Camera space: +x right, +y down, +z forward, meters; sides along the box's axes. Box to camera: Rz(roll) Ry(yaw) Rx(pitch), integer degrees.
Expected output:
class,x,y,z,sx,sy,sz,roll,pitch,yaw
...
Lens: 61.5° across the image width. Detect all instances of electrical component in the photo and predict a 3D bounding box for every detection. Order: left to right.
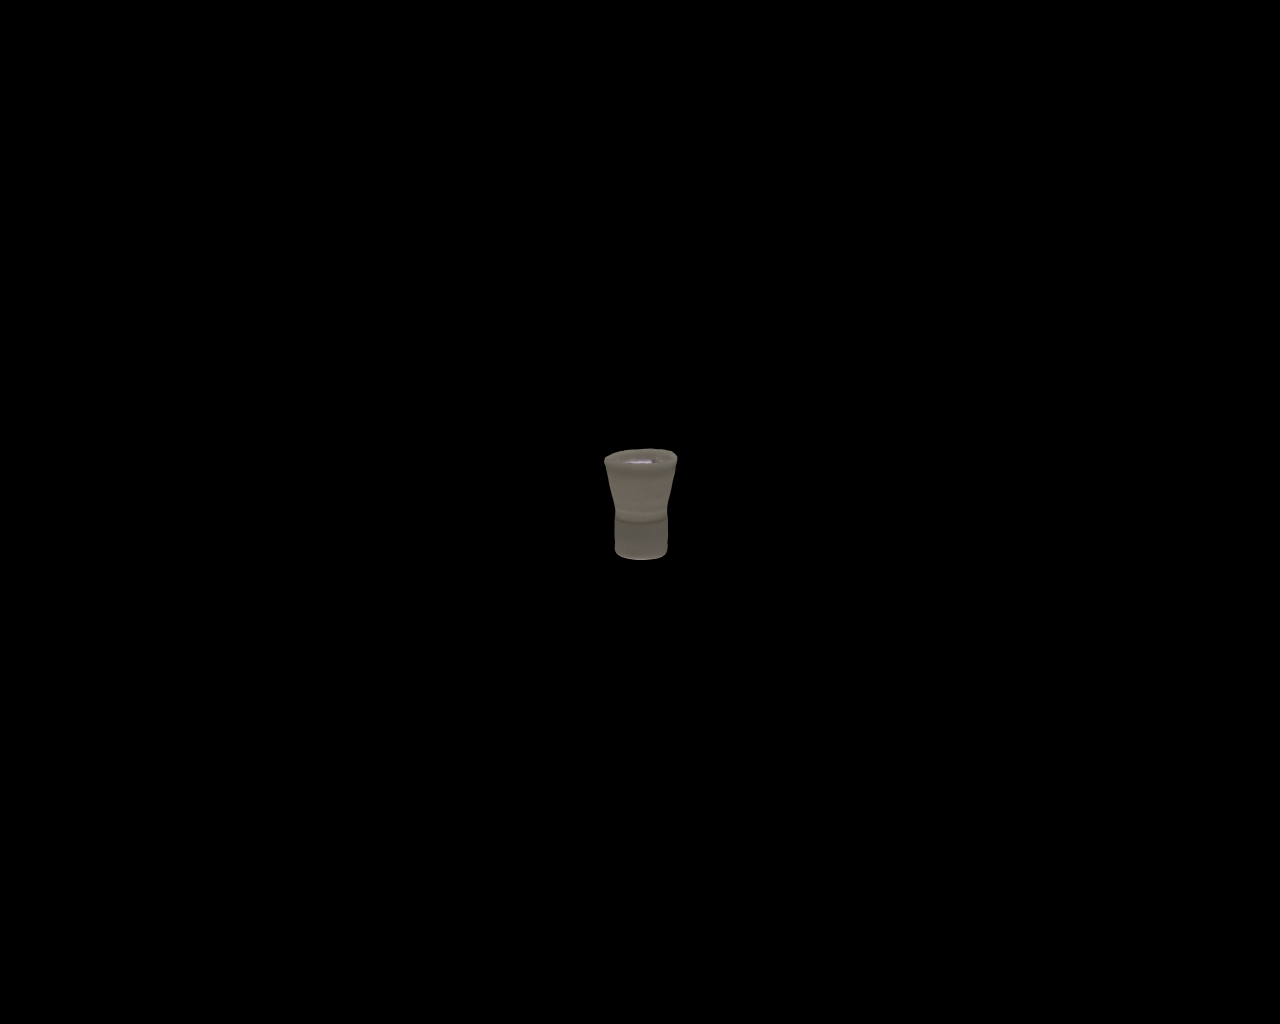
class,x,y,z,sx,sy,sz,roll,pitch,yaw
electrical component,0.001,-0.003,0.650,0.044,0.065,0.044,0,15,0
